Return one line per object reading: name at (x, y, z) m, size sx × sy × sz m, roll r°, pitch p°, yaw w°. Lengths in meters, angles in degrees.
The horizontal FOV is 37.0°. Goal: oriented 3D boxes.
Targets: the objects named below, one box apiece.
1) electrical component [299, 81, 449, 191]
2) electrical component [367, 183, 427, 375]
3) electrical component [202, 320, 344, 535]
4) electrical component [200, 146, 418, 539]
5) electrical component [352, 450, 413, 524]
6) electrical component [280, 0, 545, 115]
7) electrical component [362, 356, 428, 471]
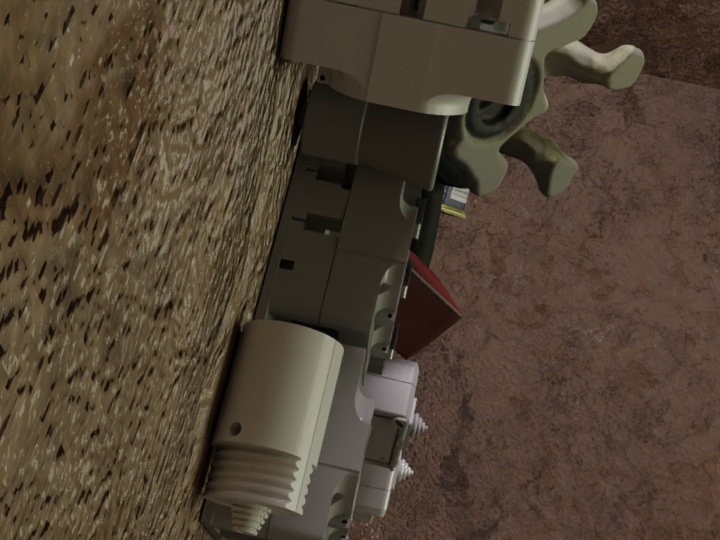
electrical component at (0.005, -0.063, 0.485) m, size 0.044 × 0.065 × 0.044 m, roll 12°, pitch 90°, yaw -87°
electrical component at (0.000, 0.000, 0.670) m, size 0.078 × 0.063 × 0.121 m, roll 91°, pitch 12°, yaw -76°
electrical component at (-0.036, 0.065, 0.432) m, size 0.043 × 0.043 × 0.081 m, roll 95°, pitch 8°, yaw -69°
electrical component at (-0.018, 0.044, 0.524) m, size 0.105 × 0.060 × 0.186 m, roll 95°, pitch 8°, yaw -69°
electrical component at (-0.008, 0.156, 0.836) m, size 0.062 × 0.096 × 0.061 m, roll -36°, pitch 138°, yaw -86°
electrical component at (0.026, -0.110, 0.450) m, size 0.150 × 0.089 × 0.061 m, roll -69°, pitch 171°, yaw -71°
electrical component at (0.002, 0.092, 0.752) m, size 0.061 × 0.096 × 0.061 m, roll -75°, pitch 177°, yaw -45°
